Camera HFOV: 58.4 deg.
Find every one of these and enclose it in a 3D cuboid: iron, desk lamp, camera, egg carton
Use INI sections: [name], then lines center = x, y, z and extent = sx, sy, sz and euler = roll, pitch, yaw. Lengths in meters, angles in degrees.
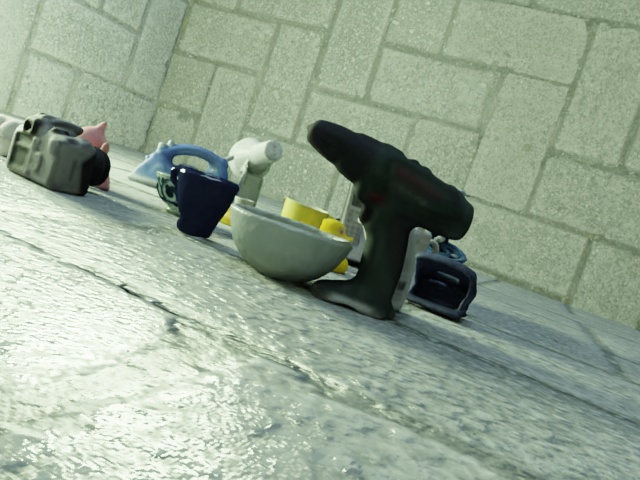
[iron]
center = -0.344, -0.185, 1.467
extent = 0.259, 0.141, 0.118
euler = 16, 5, -31
[desk lamp]
center = -0.176, -0.172, 1.550
extent = 0.118, 0.213, 0.202
euler = 16, 5, -31
[camera]
center = -0.389, -0.132, 0.897
extent = 0.142, 0.101, 0.137
euler = 22, 5, 32
[egg carton]
center = -0.549, -0.186, 1.083
extent = 0.107, 0.069, 0.151
euler = 21, 5, 30

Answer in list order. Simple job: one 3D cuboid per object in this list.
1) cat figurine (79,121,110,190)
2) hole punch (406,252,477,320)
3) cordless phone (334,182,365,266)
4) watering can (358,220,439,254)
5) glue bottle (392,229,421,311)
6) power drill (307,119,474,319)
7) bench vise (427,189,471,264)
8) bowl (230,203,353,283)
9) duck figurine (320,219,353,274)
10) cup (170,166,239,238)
[cat figurine]
center = -0.416, -0.163, 1.049
extent = 0.067, 0.118, 0.127
euler = 15, 6, -42
[hole punch]
center = 0.199, 0.072, 0.933
extent = 0.108, 0.091, 0.101
euler = 21, 5, 22
[cordless phone]
center = 0.098, -0.035, 1.212
extent = 0.148, 0.185, 0.094
euler = 16, 5, -29
[watering can]
center = 0.151, -0.010, 1.067
extent = 0.174, 0.194, 0.100
euler = 14, 6, -46
[glue bottle]
center = 0.104, 0.008, 0.784
extent = 0.078, 0.173, 0.037
euler = 16, 5, -32
[power drill]
center = 0.064, -0.019, 0.713
extent = 0.229, 0.208, 0.075
euler = 19, 4, -2
[bench vise]
center = 0.238, -0.005, 1.206
extent = 0.122, 0.220, 0.207
euler = 17, 5, -18
[bowl]
center = -0.046, 0.012, 0.747
extent = 0.167, 0.075, 0.167
euler = 19, 4, -1
[duck figurine]
center = 0.009, 0.004, 1.006
extent = 0.104, 0.086, 0.077
euler = 19, 4, -1
[cup]
center = -0.187, -0.056, 0.855
extent = 0.117, 0.095, 0.092
euler = 21, 5, 24
